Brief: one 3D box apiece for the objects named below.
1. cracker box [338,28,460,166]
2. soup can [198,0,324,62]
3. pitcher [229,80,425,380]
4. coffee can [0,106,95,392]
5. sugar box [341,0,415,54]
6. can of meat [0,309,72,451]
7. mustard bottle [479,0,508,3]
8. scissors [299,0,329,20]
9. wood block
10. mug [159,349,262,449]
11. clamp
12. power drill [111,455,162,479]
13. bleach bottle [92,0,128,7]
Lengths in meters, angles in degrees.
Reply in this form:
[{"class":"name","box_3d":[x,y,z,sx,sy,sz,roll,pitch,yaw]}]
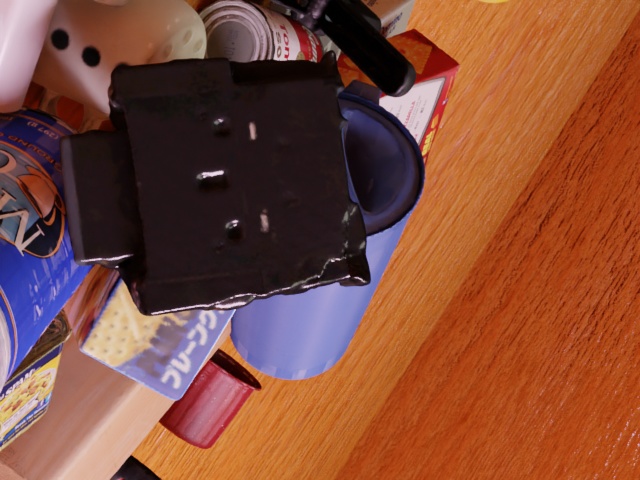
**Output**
[{"class":"cracker box","box_3d":[0.010,-0.081,0.945,0.213,0.072,0.164,-25,147,-33]},{"class":"soup can","box_3d":[-0.045,-0.133,0.763,0.068,0.068,0.102,-62,164,13]},{"class":"pitcher","box_3d":[-0.005,0.001,0.826,0.149,0.145,0.243,-19,152,-21]},{"class":"coffee can","box_3d":[-0.166,0.008,0.500,0.140,0.103,0.103,-69,-178,-61]},{"class":"sugar box","box_3d":[0.032,-0.154,1.024,0.093,0.048,0.176,-42,155,-45]},{"class":"can of meat","box_3d":[-0.212,0.091,0.683,0.101,0.057,0.084,-41,159,-48]},{"class":"mustard bottle","box_3d":[0.128,-0.246,0.859,0.058,0.192,0.096,-41,158,-49]},{"class":"scissors","box_3d":[0.006,-0.187,0.925,0.096,0.016,0.202,-51,164,-26]},{"class":"wood block","box_3d":[-0.163,0.102,0.803,0.205,0.090,0.091,-50,162,-29]},{"class":"mug","box_3d":[-0.122,0.149,1.069,0.081,0.093,0.117,-54,-158,1]},{"class":"clamp","box_3d":[-0.009,-0.171,0.750,0.036,0.164,0.210,-55,-169,17]},{"class":"power drill","box_3d":[-0.151,0.235,0.918,0.057,0.188,0.185,-48,161,-39]},{"class":"bleach bottle","box_3d":[-0.053,-0.222,0.482,0.068,0.103,0.251,-12,132,-59]}]
